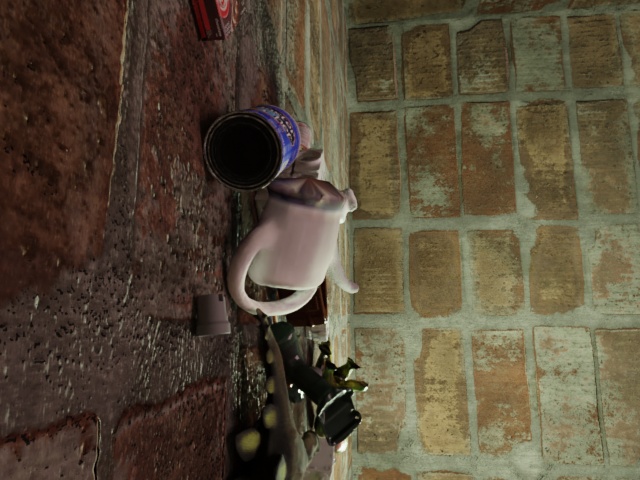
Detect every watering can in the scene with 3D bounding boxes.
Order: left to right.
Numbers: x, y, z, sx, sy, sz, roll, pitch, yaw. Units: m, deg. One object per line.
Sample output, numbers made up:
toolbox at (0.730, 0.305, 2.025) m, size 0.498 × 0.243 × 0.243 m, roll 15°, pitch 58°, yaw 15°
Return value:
watering can at (-0.015, 0.011, 0.845) m, size 0.348 × 0.105 × 0.223 m, roll 1°, pitch 107°, yaw -55°

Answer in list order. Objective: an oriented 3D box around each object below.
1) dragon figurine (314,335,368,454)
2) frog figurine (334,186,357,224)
dragon figurine at (0.018, 0.434, 1.452) m, size 0.415 × 0.122 × 0.241 m, roll -127°, pitch -125°, yaw -70°
frog figurine at (0.004, -0.059, 1.164) m, size 0.125 × 0.159 × 0.135 m, roll -69°, pitch 157°, yaw -68°
